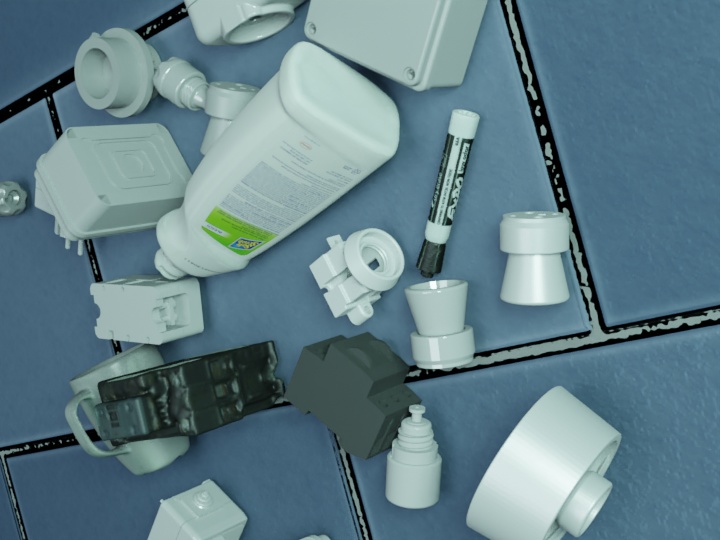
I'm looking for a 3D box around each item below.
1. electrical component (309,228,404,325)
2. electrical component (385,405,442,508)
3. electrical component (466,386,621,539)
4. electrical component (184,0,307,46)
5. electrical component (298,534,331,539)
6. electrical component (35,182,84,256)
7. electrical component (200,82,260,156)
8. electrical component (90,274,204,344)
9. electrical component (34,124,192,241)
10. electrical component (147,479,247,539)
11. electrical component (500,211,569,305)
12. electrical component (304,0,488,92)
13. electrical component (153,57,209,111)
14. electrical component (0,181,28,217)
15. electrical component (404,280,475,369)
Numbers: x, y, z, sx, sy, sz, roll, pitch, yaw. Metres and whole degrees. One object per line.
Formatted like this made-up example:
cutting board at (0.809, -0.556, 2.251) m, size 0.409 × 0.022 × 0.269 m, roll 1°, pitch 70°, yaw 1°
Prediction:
electrical component at (0.000, 0.000, 0.790) m, size 0.055 × 0.048 × 0.066 m, roll -38°, pitch 75°, yaw 45°
electrical component at (0.040, 0.138, 0.789) m, size 0.040 × 0.040 × 0.078 m, roll 13°, pitch 107°, yaw 37°
electrical component at (0.123, 0.135, 0.680) m, size 0.060 × 0.108 × 0.108 m, roll 33°, pitch 119°, yaw 23°
electrical component at (-0.085, -0.209, 0.808) m, size 0.095 × 0.054 × 0.059 m, roll -24°, pitch 84°, yaw 40°
electrical component at (-0.065, 0.273, 0.892) m, size 0.113 × 0.057 × 0.078 m, roll -31°, pitch 80°, yaw 39°
electrical component at (-0.261, -0.052, 0.989) m, size 0.066 × 0.047 × 0.076 m, roll 23°, pitch 114°, yaw 34°
electrical component at (-0.101, -0.117, 0.847) m, size 0.045 × 0.045 × 0.055 m, roll 22°, pitch 112°, yaw 34°
electrical component at (-0.183, 0.032, 0.937) m, size 0.089 × 0.056 × 0.050 m, roll 2°, pitch 100°, yaw 39°
electrical component at (-0.202, -0.073, 0.894) m, size 0.057 × 0.113 × 0.078 m, roll -38°, pitch 75°, yaw 35°
electrical component at (-0.143, 0.235, 0.944) m, size 0.061 × 0.062 × 0.096 m, roll 39°, pitch 121°, yaw 27°
electrical component at (0.113, -0.008, 0.696) m, size 0.045 × 0.045 × 0.055 m, roll 6°, pitch 103°, yaw 38°
electrical component at (0.028, -0.189, 0.719) m, size 0.109 × 0.056 × 0.108 m, roll 31°, pitch 117°, yaw 30°
electrical component at (-0.138, -0.147, 0.878) m, size 0.061 × 0.035 × 0.035 m, roll 37°, pitch 120°, yaw 24°
electrical component at (-0.362, -0.070, 1.076) m, size 0.061 × 0.035 × 0.035 m, roll -3°, pitch 97°, yaw 42°
electrical component at (0.056, 0.037, 0.752) m, size 0.045 × 0.045 × 0.055 m, roll -2°, pitch 99°, yaw 39°
